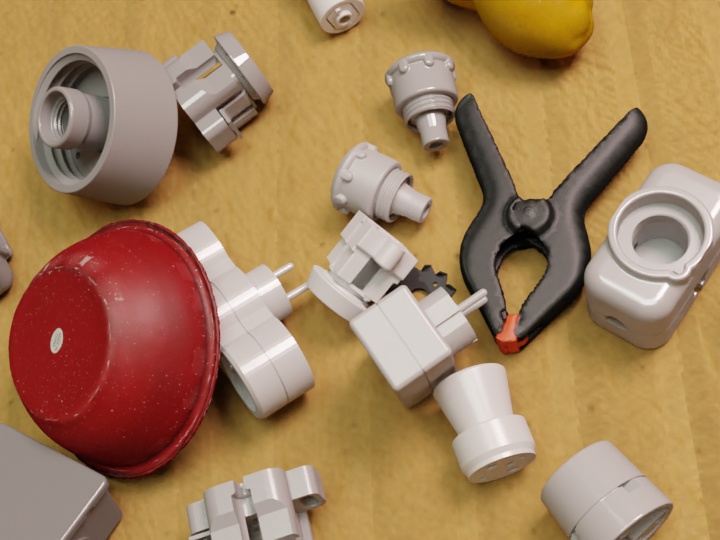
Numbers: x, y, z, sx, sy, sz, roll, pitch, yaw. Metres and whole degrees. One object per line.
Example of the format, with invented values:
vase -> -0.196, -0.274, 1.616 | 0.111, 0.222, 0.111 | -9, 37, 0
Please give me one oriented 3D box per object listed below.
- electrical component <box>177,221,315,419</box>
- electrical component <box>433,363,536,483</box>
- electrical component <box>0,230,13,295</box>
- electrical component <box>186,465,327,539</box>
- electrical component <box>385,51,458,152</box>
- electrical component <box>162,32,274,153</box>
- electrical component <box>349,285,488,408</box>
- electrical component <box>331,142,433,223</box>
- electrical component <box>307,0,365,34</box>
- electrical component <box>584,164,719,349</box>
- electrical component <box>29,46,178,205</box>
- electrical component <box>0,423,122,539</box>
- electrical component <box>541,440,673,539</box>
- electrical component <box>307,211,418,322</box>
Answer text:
electrical component -> -0.068, 0.021, 0.675 | 0.074, 0.052, 0.138 | -31, 61, -17
electrical component -> 0.071, 0.087, 0.612 | 0.045, 0.045, 0.055 | -22, 63, 4
electrical component -> -0.286, -0.017, 0.749 | 0.059, 0.053, 0.095 | -36, 62, -3
electrical component -> -0.055, 0.152, 0.609 | 0.078, 0.058, 0.057 | -20, 60, 5
electrical component -> 0.044, -0.109, 0.710 | 0.048, 0.048, 0.062 | -14, 70, 8
electrical component -> -0.098, -0.128, 0.748 | 0.057, 0.058, 0.078 | -37, 62, 0
electrical component -> 0.042, 0.035, 0.617 | 0.076, 0.083, 0.047 | -34, 74, -2
electrical component -> 0.016, -0.050, 0.690 | 0.062, 0.048, 0.048 | 26, 75, 17
electrical component -> -0.024, -0.203, 0.772 | 0.044, 0.044, 0.065 | -27, 67, 2
electrical component -> 0.173, -0.010, 0.621 | 0.054, 0.059, 0.095 | 31, 77, 25
electrical component -> -0.181, -0.099, 0.727 | 0.108, 0.060, 0.108 | -1, 88, 41
electrical component -> -0.203, 0.153, 0.642 | 0.100, 0.048, 0.099 | 21, 58, 22
electrical component -> 0.130, 0.125, 0.575 | 0.055, 0.055, 0.047 | -37, 59, -4
electrical component -> 0.000, 0.000, 0.664 | 0.048, 0.066, 0.055 | 37, 96, -18
